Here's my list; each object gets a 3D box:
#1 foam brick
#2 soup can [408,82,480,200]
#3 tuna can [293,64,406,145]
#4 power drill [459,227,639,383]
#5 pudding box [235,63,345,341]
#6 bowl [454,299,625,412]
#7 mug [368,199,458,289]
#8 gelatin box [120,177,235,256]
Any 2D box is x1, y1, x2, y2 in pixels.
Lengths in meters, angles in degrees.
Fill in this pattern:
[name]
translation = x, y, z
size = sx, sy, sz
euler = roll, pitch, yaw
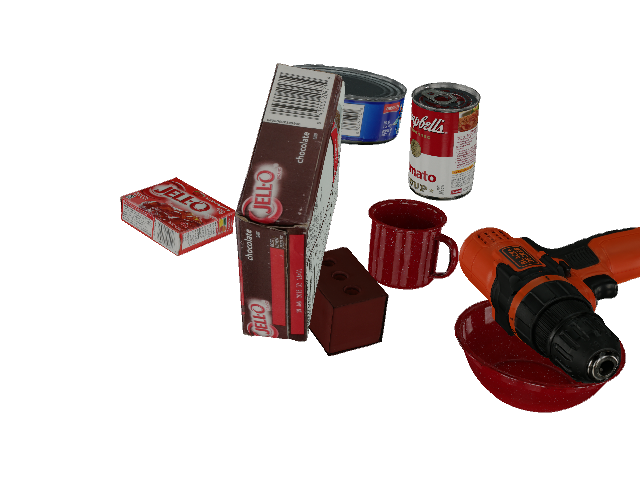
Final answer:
[foam brick]
translation = 0.014, 0.050, 0.893
size = 0.052, 0.051, 0.078
euler = -13, 37, -24
[soup can]
translation = 0.124, -0.100, 1.079
size = 0.068, 0.102, 0.068
euler = 0, 31, 0
[tuna can]
translation = 0.014, -0.093, 0.725
size = 0.086, 0.034, 0.086
euler = 8, 21, -3
[power drill]
translation = 0.213, 0.030, 0.756
size = 0.187, 0.057, 0.184
euler = -9, 28, -15
[pudding box]
translation = -0.015, -0.019, 0.543
size = 0.039, 0.113, 0.090
euler = 9, -41, 6
[bowl]
translation = 0.206, 0.117, 1.025
size = 0.162, 0.055, 0.162
euler = 4, 27, -2
[mug]
translation = 0.110, 0.009, 1.264
size = 0.117, 0.081, 0.093
euler = 18, 28, 27
[gelatin box]
translation = -0.140, -0.026, 1.042
size = 0.089, 0.030, 0.073
euler = 30, 36, 32
